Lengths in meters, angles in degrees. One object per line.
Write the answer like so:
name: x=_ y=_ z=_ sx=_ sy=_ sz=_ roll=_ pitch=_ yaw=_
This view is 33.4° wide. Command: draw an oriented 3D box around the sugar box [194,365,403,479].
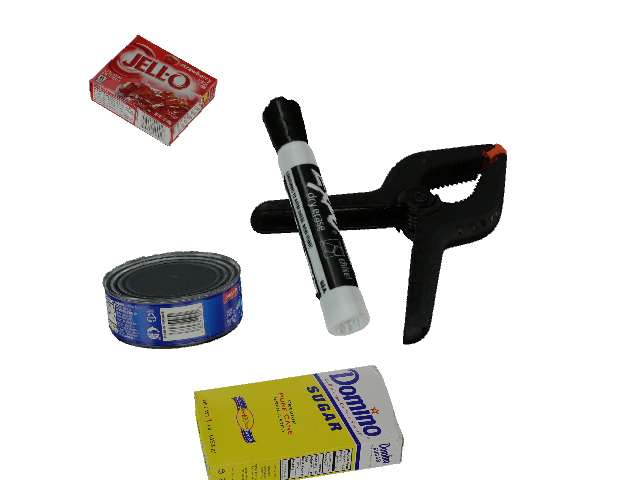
sugar box: x=-0.021 y=0.169 z=0.971 sx=0.176 sy=0.048 sz=0.093 roll=-10 pitch=43 yaw=-9

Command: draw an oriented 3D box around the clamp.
clamp: x=0.076 y=-0.012 z=0.798 sx=0.209 sy=0.036 sz=0.165 roll=-26 pitch=53 yaw=-29

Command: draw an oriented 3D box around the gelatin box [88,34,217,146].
gelatin box: x=-0.149 y=-0.136 z=0.953 sx=0.089 sy=0.073 sz=0.030 roll=31 pitch=-34 yaw=9

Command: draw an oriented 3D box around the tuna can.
tuna can: x=-0.091 y=0.036 z=0.668 sx=0.086 sy=0.034 sz=0.086 roll=-3 pitch=19 yaw=1

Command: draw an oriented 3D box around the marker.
marker: x=-0.004 y=-0.015 z=0.482 sx=0.020 sy=0.121 sz=0.020 roll=-14 pitch=-27 yaw=-8
